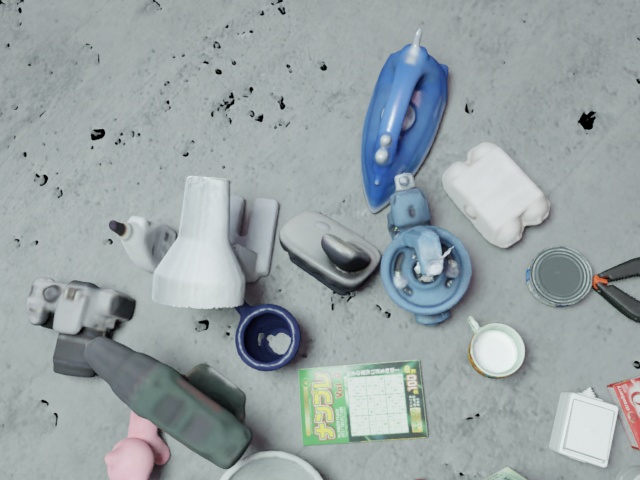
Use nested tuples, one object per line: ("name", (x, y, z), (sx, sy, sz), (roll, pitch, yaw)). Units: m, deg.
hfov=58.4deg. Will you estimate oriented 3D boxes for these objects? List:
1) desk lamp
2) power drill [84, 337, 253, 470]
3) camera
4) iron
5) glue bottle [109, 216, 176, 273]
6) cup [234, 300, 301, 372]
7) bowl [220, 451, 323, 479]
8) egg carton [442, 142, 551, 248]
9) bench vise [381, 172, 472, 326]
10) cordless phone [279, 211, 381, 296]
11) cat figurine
("desk lamp", (-0.143, 0.007, 0.803), (0.117, 0.214, 0.203), (5, 77, 9))
("power drill", (-0.181, 0.210, 0.759), (0.229, 0.208, 0.076), (32, 82, 14))
("camera", (-0.373, 0.132, 0.860), (0.143, 0.101, 0.137), (7, 77, 9))
("iron", (0.115, -0.177, 0.852), (0.118, 0.141, 0.258), (15, 78, 11))
("glue bottle", (-0.264, -0.001, 0.841), (0.037, 0.173, 0.078), (8, 77, 10))
("cup", (-0.075, 0.134, 0.824), (0.092, 0.095, 0.117), (-43, 75, -4))
("bowl", (-0.061, 0.369, 0.773), (0.167, 0.075, 0.167), (-2, 76, 7))
("egg carton", (0.256, -0.067, 0.844), (0.107, 0.069, 0.150), (-38, 74, -3))
("bench vise", (0.123, 0.006, 0.765), (0.121, 0.220, 0.207), (-29, 74, 0))
("cordless phone", (0.007, 0.003, 0.799), (0.147, 0.185, 0.094), (30, 82, 14))
("cat figurine", (-0.256, 0.285, 0.797), (0.067, 0.118, 0.128), (-1, 76, 8))
